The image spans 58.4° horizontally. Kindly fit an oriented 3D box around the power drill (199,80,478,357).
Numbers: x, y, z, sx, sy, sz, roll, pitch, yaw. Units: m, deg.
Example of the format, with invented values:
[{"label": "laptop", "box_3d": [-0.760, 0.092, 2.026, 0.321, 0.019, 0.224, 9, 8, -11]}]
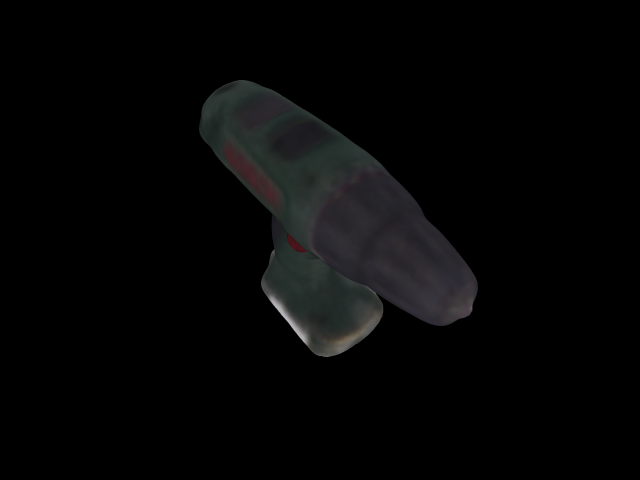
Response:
[{"label": "power drill", "box_3d": [0.004, 0.001, 0.400, 0.076, 0.208, 0.229, -36, 66, -18]}]
